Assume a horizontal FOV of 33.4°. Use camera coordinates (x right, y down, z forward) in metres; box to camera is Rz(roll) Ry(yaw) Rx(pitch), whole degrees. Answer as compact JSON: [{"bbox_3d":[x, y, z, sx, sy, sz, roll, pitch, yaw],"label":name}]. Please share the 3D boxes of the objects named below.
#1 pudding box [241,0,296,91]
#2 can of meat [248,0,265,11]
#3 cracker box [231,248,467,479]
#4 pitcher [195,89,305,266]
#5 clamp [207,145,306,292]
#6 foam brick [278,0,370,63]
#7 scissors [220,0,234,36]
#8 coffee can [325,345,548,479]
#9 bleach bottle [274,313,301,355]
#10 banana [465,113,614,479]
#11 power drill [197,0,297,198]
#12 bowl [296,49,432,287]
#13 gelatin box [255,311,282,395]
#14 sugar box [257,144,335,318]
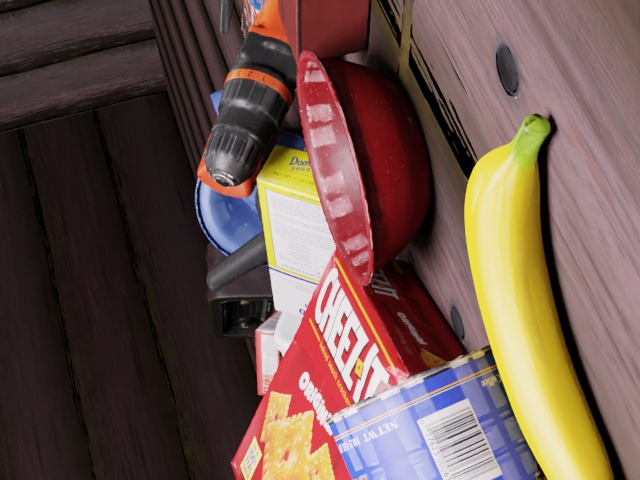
[{"bbox_3d":[-0.045,-0.199,1.001,0.113,0.039,0.090,96,157,-66],"label":"pudding box"},{"bbox_3d":[-0.045,-0.247,0.862,0.084,0.057,0.102,92,162,-70],"label":"can of meat"},{"bbox_3d":[0.017,0.137,0.765,0.214,0.072,0.164,-65,27,22],"label":"cracker box"},{"bbox_3d":[-0.071,-0.070,1.113,0.243,0.145,0.149,-129,60,-76],"label":"pitcher"},{"bbox_3d":[-0.006,0.001,0.947,0.036,0.164,0.210,-67,-1,-47],"label":"clamp"},{"bbox_3d":[0.002,-0.167,0.723,0.078,0.051,0.053,91,163,-61],"label":"foam brick"},{"bbox_3d":[-0.090,-0.248,0.958,0.016,0.096,0.202,36,135,13],"label":"scissors"},{"bbox_3d":[0.077,0.137,0.552,0.103,0.102,0.140,108,139,-75],"label":"coffee can"},{"bbox_3d":[0.010,0.158,1.128,0.251,0.068,0.102,81,-157,-43],"label":"bleach bottle"},{"bbox_3d":[0.100,0.040,0.502,0.070,0.037,0.198,-141,37,-80],"label":"banana"},{"bbox_3d":[-0.055,-0.100,0.864,0.188,0.057,0.184,129,164,-68],"label":"power drill"},{"bbox_3d":[0.032,-0.053,0.708,0.162,0.055,0.162,165,90,-81],"label":"bowl"},{"bbox_3d":[-0.037,0.114,1.121,0.089,0.030,0.073,-39,-49,-64],"label":"gelatin box"},{"bbox_3d":[0.005,0.006,0.867,0.176,0.093,0.048,85,-153,-54],"label":"sugar box"}]
